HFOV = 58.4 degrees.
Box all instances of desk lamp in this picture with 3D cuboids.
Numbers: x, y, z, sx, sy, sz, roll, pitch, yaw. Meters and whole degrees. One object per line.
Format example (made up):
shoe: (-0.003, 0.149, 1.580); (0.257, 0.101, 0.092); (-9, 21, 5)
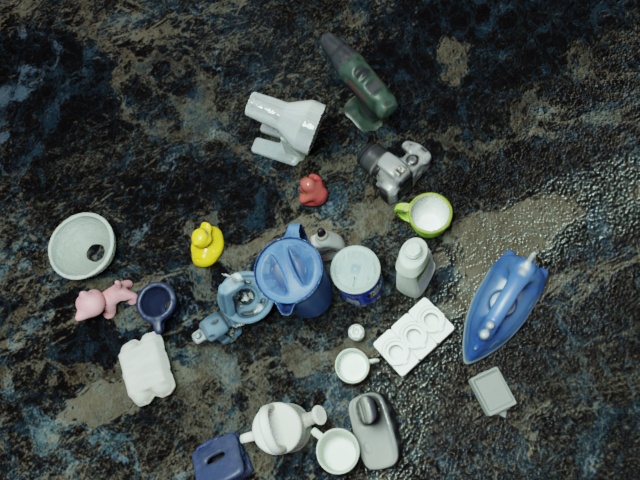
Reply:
desk lamp: (-0.078, -0.255, 1.315); (0.203, 0.214, 0.118); (18, 77, 14)

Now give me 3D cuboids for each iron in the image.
iron: (0.367, 0.137, 1.162); (0.118, 0.141, 0.258); (30, 80, 17)

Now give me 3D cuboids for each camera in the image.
camera: (0.163, -0.179, 1.313); (0.136, 0.101, 0.143); (43, 84, 18)

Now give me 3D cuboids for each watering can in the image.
watering can: (-0.075, 0.368, 1.133); (0.173, 0.194, 0.100); (-39, 71, -4)

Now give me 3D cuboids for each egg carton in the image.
egg carton: (-0.383, 0.286, 1.273); (0.107, 0.069, 0.150); (-24, 71, 1)

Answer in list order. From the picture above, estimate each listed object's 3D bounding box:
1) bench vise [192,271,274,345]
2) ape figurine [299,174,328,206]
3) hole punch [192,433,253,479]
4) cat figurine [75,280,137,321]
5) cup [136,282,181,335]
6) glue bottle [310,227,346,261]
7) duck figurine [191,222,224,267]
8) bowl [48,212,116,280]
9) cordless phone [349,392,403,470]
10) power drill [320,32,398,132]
bench vise: (-0.181, 0.147, 1.204); (0.121, 0.220, 0.207); (31, 80, 17)
ape figurine: (-0.021, -0.119, 1.328); (0.076, 0.092, 0.078); (41, 83, 18)
hole punch: (-0.208, 0.458, 1.180); (0.108, 0.091, 0.101); (-28, 71, 0)
cat figurine: (-0.500, 0.135, 1.313); (0.128, 0.118, 0.067); (-35, 71, -3)
cup: (-0.352, 0.160, 1.293); (0.091, 0.095, 0.117); (-12, 71, 5)
glue bottle: (0.011, 0.004, 1.242); (0.078, 0.173, 0.037); (-16, 71, 4)
duck figurine: (-0.272, 0.008, 1.332); (0.077, 0.086, 0.104); (13, 75, 13)
bowl: (-0.558, 0.022, 1.379); (0.167, 0.075, 0.167); (-3, 73, 8)
cordless phone: (0.103, 0.369, 1.109); (0.094, 0.185, 0.147); (-20, 71, 3)
power drill: (0.090, -0.347, 1.319); (0.075, 0.208, 0.229); (-41, 71, -4)
